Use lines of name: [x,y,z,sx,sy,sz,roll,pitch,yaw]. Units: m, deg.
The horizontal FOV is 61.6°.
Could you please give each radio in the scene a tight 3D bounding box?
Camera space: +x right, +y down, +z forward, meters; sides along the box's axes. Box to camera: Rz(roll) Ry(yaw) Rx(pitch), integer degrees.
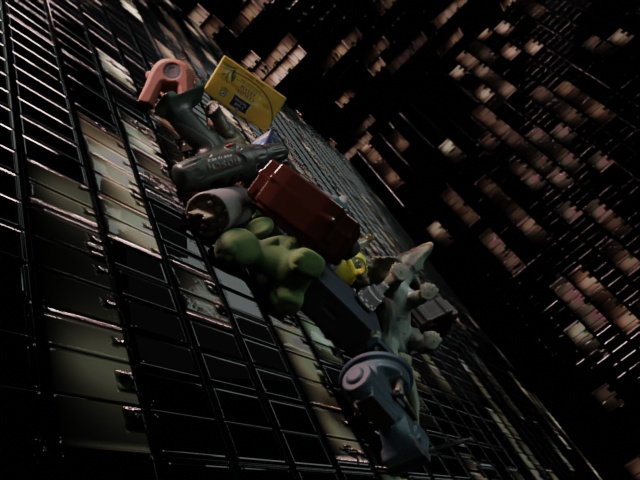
radio: [0.021,0.120,1.070,0.229,0.073,0.131,46,12,-12]

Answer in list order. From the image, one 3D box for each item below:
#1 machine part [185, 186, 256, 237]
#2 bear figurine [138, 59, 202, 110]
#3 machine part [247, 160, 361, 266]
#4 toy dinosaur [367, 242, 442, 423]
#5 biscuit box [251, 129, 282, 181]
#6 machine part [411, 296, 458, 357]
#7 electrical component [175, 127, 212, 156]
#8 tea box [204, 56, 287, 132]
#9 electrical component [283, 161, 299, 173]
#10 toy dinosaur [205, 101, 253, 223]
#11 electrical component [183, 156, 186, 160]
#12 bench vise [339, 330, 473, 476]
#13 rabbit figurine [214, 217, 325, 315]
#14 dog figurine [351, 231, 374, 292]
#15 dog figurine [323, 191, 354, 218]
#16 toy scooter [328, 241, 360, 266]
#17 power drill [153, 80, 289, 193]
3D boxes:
machine part: [-0.172,-0.054,0.957,0.079,0.079,0.243,47,12,0]
bear figurine: [-0.334,-0.324,1.225,0.120,0.132,0.196,10,-12,-10]
machine part: [-0.028,-0.044,0.982,0.201,0.087,0.201,36,-5,10]
toy dinosaur: [0.166,0.182,1.157,0.131,0.404,0.192,12,-18,-10]
biscuit box: [-0.121,-0.186,1.177,0.062,0.059,0.203,56,13,-19]
machine part: [0.247,0.211,1.293,0.179,0.179,0.056,30,19,-53]
electrical component: [-0.269,-0.208,1.135,0.021,0.094,0.063,30,59,-59]
tea box: [-0.175,-0.338,1.249,0.169,0.098,0.068,29,8,-19]
electrical component: [-0.073,-0.109,1.272,0.134,0.058,0.115,54,31,-69]
toy dinosaur: [-0.217,-0.212,1.245,0.198,0.105,0.472,43,21,-53]
electrical component: [-0.230,-0.168,1.078,0.045,0.102,0.078,28,12,-46]
bench vise: [0.114,0.246,0.881,0.223,0.129,0.241,40,22,-20]
rabbit figurine: [-0.095,0.021,0.907,0.170,0.121,0.159,25,22,-22]
dog figurine: [0.041,0.052,1.334,0.190,0.121,0.172,0,69,-39]
dog figurine: [-0.019,-0.076,1.445,0.219,0.108,0.191,16,51,-44]
toy scooter: [-0.002,-0.003,1.144,0.075,0.184,0.135,-35,94,-39]
power drill: [-0.198,-0.196,1.019,0.207,0.232,0.086,57,-31,2]
